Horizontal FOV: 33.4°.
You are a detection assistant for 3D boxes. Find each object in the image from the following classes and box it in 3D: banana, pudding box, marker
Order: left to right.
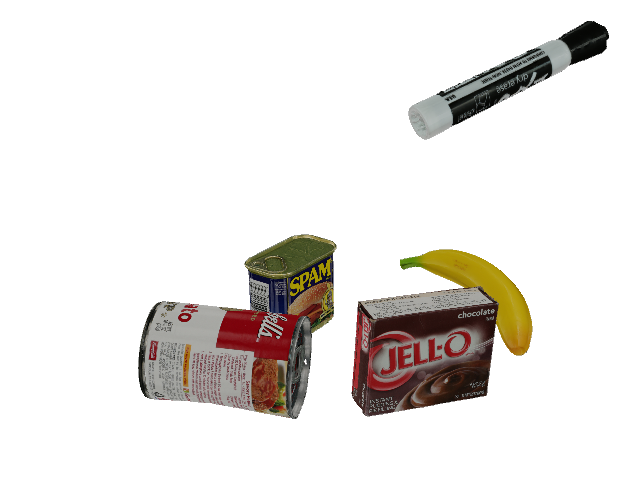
[{"bbox_3d":[0.084,0.088,0.865,0.113,0.090,0.039,-8,29,-20],"label":"pudding box"},{"bbox_3d":[0.168,0.055,1.119,0.069,0.037,0.198,-38,40,-13],"label":"banana"},{"bbox_3d":[0.101,-0.085,0.557,0.121,0.020,0.020,-27,8,-17],"label":"marker"}]

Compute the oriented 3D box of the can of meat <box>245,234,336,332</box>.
[{"bbox_3d":[-0.028,0.051,1.093,0.058,0.084,0.101,15,28,34],"label":"can of meat"}]

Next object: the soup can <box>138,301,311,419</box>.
[{"bbox_3d":[-0.062,0.078,0.708,0.102,0.068,0.068,6,1,10],"label":"soup can"}]
